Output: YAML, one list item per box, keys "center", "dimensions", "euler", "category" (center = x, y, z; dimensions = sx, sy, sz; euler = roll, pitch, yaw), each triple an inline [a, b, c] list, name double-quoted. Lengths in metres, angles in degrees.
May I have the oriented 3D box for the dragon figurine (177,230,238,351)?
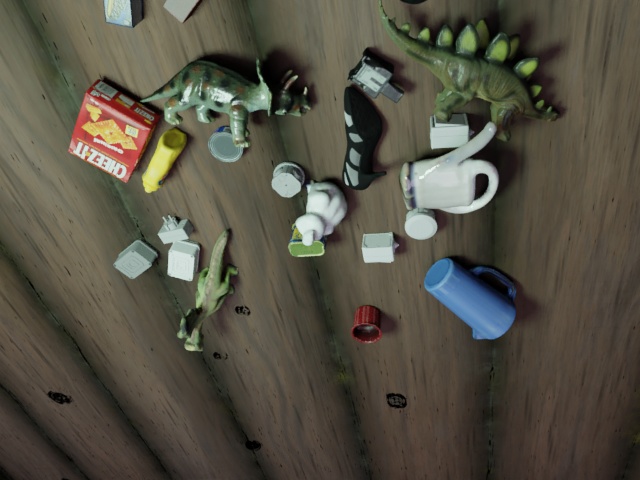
- center: [-0.338, 0.180, 1.495]
  dimensions: [0.122, 0.249, 0.400]
  euler: [17, 132, 2]
  category: "dragon figurine"

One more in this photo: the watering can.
- center: [0.289, -0.151, 1.164]
  dimensions: [0.224, 0.106, 0.341]
  euler: [-3, 153, 13]
  category: "watering can"

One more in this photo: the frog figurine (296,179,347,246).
- center: [0.004, -0.064, 1.281]
  dimensions: [0.123, 0.163, 0.134]
  euler: [4, 130, 6]
  category: "frog figurine"
